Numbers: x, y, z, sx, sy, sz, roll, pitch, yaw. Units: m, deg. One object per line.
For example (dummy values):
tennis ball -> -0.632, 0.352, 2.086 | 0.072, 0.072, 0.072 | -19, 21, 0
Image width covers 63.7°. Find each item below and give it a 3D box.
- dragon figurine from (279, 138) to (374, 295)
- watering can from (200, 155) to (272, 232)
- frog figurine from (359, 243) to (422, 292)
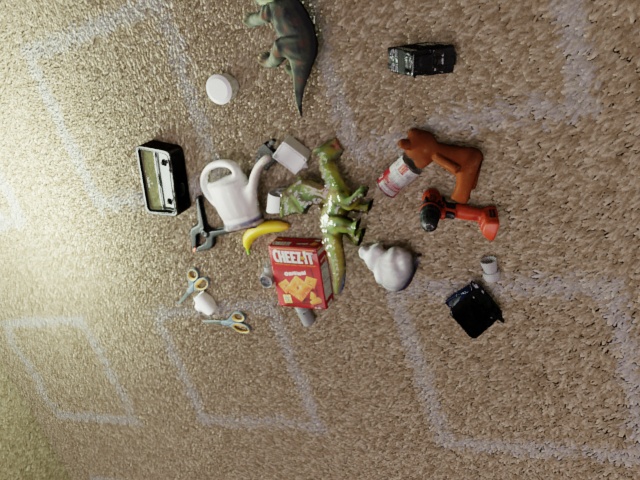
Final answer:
dragon figurine -> 0.004, -0.070, 1.394 | 0.243, 0.123, 0.406 | 20, 102, 12
watering can -> -0.228, -0.133, 1.491 | 0.346, 0.105, 0.222 | -3, 114, 45
frog figurine -> 0.181, 0.066, 1.415 | 0.159, 0.125, 0.134 | 24, 144, -2
